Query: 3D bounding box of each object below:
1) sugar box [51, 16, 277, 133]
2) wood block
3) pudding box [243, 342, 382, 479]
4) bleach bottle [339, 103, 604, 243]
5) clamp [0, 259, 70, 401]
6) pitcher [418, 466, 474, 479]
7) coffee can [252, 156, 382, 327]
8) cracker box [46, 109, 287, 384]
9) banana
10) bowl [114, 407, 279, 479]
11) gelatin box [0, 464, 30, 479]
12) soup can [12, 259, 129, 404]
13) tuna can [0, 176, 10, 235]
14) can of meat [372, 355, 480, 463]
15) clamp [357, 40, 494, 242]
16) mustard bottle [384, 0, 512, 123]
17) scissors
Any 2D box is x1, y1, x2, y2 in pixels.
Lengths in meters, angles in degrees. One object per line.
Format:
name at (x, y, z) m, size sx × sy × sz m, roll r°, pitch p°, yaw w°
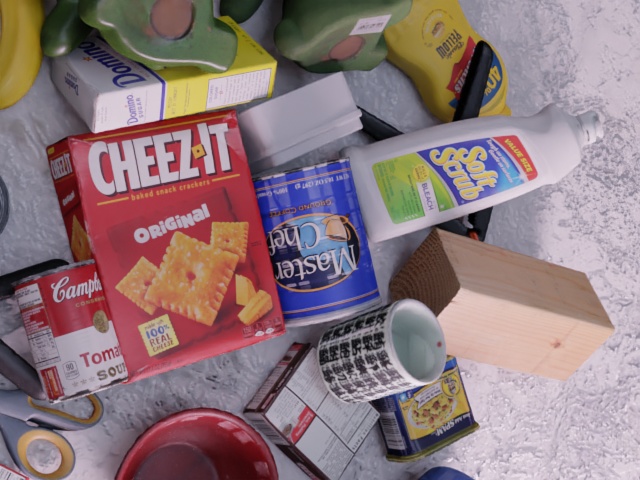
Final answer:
sugar box at (-0.137, -0.149, 0.939) m, size 0.175 × 0.093 × 0.048 m, roll -15°, pitch 135°, yaw -33°
wood block at (0.187, 0.070, 1.100) m, size 0.205 × 0.091 × 0.090 m, roll 16°, pitch 37°, yaw -29°
pudding box at (-0.005, 0.167, 1.027) m, size 0.113 × 0.039 × 0.090 m, roll 48°, pitch 62°, yaw -22°
bleach bottle at (0.152, -0.082, 1.053) m, size 0.251 × 0.068 × 0.102 m, roll -19°, pitch 103°, yaw 2°
clamp at (-0.281, 0.052, 0.871) m, size 0.171 × 0.039 × 0.120 m, roll 24°, pitch 59°, yaw -27°
pitcher at (0.078, 0.340, 1.014) m, size 0.242 × 0.145 × 0.149 m, roll -39°, pitch 138°, yaw -30°
coffee can at (-0.007, 0.001, 1.000) m, size 0.102 × 0.103 × 0.140 m, roll -15°, pitch 94°, yaw -31°
cracker box at (-0.132, 0.003, 0.943) m, size 0.163 × 0.072 × 0.214 m, roll -14°, pitch 93°, yaw -31°
banana at (-0.265, -0.195, 0.898) m, size 0.069 × 0.037 × 0.198 m, roll 3°, pitch 85°, yaw -31°
bowl at (-0.118, 0.228, 0.945) m, size 0.161 × 0.055 × 0.162 m, roll 3°, pitch 85°, yaw -31°
gelatin box at (-0.291, 0.205, 0.857) m, size 0.089 × 0.030 × 0.073 m, roll 35°, pitch 69°, yaw -25°
soup can at (-0.200, 0.074, 0.858) m, size 0.068 × 0.069 × 0.102 m, roll -16°, pitch 88°, yaw -31°
tuna can at (-0.298, -0.028, 0.868) m, size 0.086 × 0.034 × 0.086 m, roll 3°, pitch 85°, yaw -31°
can of meat at (0.103, 0.167, 1.082) m, size 0.101 × 0.058 × 0.084 m, roll -20°, pitch 95°, yaw -31°
clamp at (0.136, -0.092, 1.104) m, size 0.164 × 0.036 × 0.210 m, roll -29°, pitch 108°, yaw 2°
mustard bottle at (0.144, -0.179, 1.129) m, size 0.096 × 0.058 × 0.191 m, roll -48°, pitch 111°, yaw -16°
scissors at (-0.276, 0.148, 0.877) m, size 0.201 × 0.016 × 0.096 m, roll 11°, pitch 77°, yaw -30°
